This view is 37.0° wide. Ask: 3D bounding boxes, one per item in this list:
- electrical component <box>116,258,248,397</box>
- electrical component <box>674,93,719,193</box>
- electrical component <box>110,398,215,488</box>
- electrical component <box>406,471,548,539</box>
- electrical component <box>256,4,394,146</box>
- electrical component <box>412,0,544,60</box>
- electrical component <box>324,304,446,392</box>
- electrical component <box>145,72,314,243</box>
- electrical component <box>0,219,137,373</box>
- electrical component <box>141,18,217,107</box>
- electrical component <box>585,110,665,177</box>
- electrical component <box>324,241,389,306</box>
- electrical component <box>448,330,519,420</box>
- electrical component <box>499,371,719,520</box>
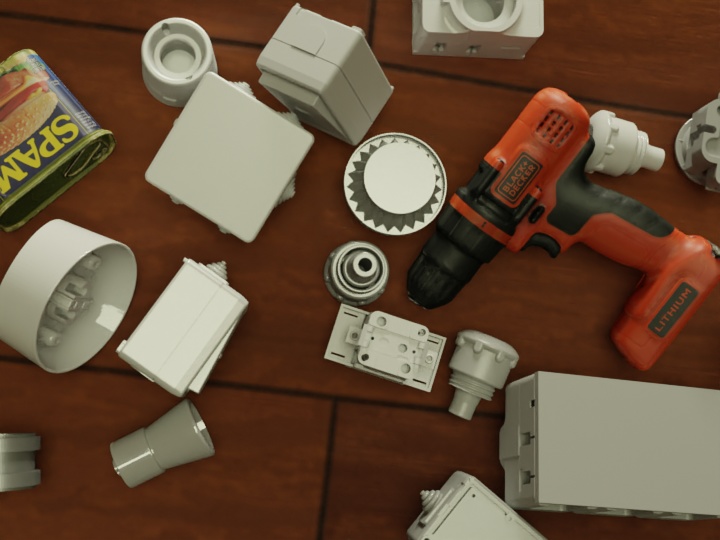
[{"bbox_3d":[-0.115,0.038,0.751,0.061,0.062,0.096,36,81,-2],"label":"electrical component"},{"bbox_3d":[0.274,-0.095,0.816,0.058,0.057,0.078,12,82,-5],"label":"electrical component"},{"bbox_3d":[-0.140,0.123,0.749,0.065,0.044,0.044,-26,87,-4],"label":"electrical component"},{"bbox_3d":[0.078,0.186,0.756,0.096,0.061,0.061,41,82,-1],"label":"electrical component"},{"bbox_3d":[-0.024,-0.132,0.770,0.062,0.096,0.061,28,80,27],"label":"electrical component"},{"bbox_3d":[0.088,-0.242,0.809,0.089,0.062,0.150,1,83,-7],"label":"electrical component"},{"bbox_3d":[0.020,0.054,0.764,0.081,0.064,0.042,18,80,-4],"label":"electrical component"},{"bbox_3d":[-0.090,-0.080,0.766,0.100,0.048,0.099,32,95,-2],"label":"electrical component"},{"bbox_3d":[-0.201,0.017,0.728,0.064,0.099,0.099,27,81,4],"label":"electrical component"},{"bbox_3d":[-0.132,-0.151,0.779,0.055,0.047,0.055,1,83,-7],"label":"electrical component"},{"bbox_3d":[0.199,-0.091,0.814,0.062,0.048,0.048,14,82,-12],"label":"electrical component"},{"bbox_3d":[0.000,0.000,0.769,0.048,0.062,0.048,1,83,-7],"label":"electrical component"},{"bbox_3d":[0.084,0.077,0.780,0.048,0.048,0.062,23,88,-4],"label":"electrical component"},{"bbox_3d":[0.181,0.127,0.762,0.150,0.062,0.089,7,73,-16],"label":"electrical component"}]
